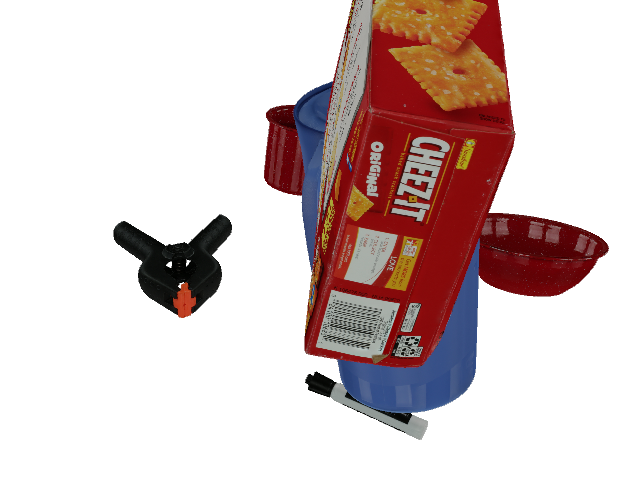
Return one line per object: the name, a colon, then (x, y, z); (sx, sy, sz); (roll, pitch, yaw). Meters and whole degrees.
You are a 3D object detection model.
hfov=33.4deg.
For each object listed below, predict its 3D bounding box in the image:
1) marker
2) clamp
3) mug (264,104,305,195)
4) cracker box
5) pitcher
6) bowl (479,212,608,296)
marker: (0.041, 0.152, 0.991); (0.121, 0.020, 0.020); (22, 6, 15)
clamp: (-0.130, 0.018, 1.046); (0.120, 0.039, 0.172); (-14, 33, -15)
mug: (-0.017, -0.107, 1.241); (0.093, 0.081, 0.117); (16, 26, 17)
cracker box: (0.044, -0.066, 0.563); (0.072, 0.164, 0.213); (10, 44, -4)
pitcher: (0.052, 0.008, 0.788); (0.149, 0.243, 0.145); (-12, 27, -11)
bowl: (0.217, 0.018, 1.125); (0.162, 0.055, 0.162); (6, 17, -2)
